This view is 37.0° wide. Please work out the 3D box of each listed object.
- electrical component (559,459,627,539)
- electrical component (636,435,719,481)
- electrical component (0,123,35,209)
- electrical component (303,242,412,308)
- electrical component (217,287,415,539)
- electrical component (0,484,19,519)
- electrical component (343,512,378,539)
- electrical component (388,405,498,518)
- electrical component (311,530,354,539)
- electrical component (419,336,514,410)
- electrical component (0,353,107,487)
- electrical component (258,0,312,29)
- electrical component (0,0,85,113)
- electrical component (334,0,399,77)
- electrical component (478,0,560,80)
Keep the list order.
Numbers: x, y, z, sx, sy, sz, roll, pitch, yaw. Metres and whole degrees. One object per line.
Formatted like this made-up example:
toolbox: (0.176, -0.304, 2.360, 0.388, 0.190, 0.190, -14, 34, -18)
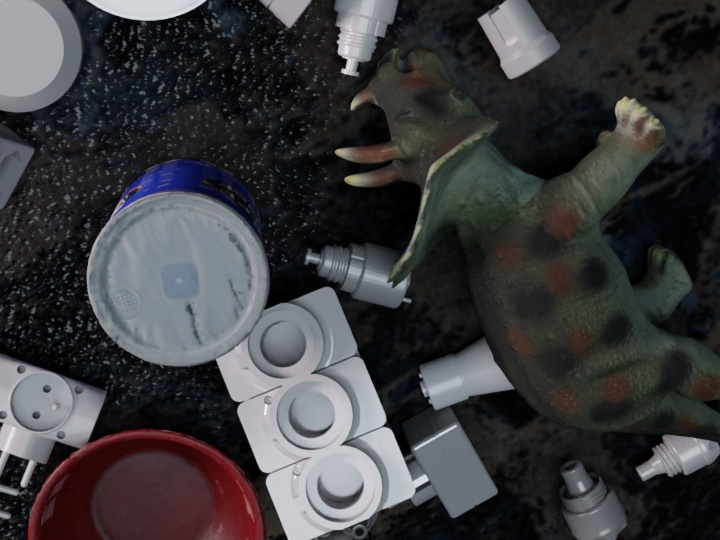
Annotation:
electrical component: (0.170, 0.172, 0.806, 0.043, 0.043, 0.062, -28, 104, 0)
electrical component: (0.238, 0.140, 0.811, 0.061, 0.035, 0.035, -29, 106, 3)
electrical component: (-0.266, -0.082, 0.677, 0.076, 0.083, 0.047, 35, 99, 25)
electrical component: (0.000, 0.000, 0.743, 0.078, 0.040, 0.040, 15, 102, -10)
electrical component: (-0.032, 0.096, 0.729, 0.089, 0.061, 0.150, -22, 86, -1)
electrical component: (-0.276, 0.151, 0.743, 0.076, 0.047, 0.083, 20, 101, -12)
electrical component: (-0.003, 0.174, 0.775, 0.035, 0.061, 0.035, -1, 104, -6)
electrical component: (0.048, 0.146, 0.782, 0.077, 0.047, 0.065, -30, 106, 1)
electrical component: (-0.020, 0.225, 0.797, 0.040, 0.040, 0.078, -11, 105, -4)
electrical component: (0.075, 0.075, 0.772, 0.065, 0.044, 0.044, -20, 106, 3)
electrical component: (-0.224, 0.107, 0.733, 0.077, 0.044, 0.079, 22, 79, -12)
electrical component: (-0.046, -0.190, 0.684, 0.047, 0.055, 0.055, 37, 97, -10)
electrical component: (-0.214, -0.141, 0.676, 0.080, 0.051, 0.080, -2, 104, -7)
electrical component: (0.002, -0.166, 0.702, 0.040, 0.040, 0.078, 11, 102, -10)
electrical component: (0.105, -0.157, 0.719, 0.040, 0.040, 0.046, -34, 100, 2)
